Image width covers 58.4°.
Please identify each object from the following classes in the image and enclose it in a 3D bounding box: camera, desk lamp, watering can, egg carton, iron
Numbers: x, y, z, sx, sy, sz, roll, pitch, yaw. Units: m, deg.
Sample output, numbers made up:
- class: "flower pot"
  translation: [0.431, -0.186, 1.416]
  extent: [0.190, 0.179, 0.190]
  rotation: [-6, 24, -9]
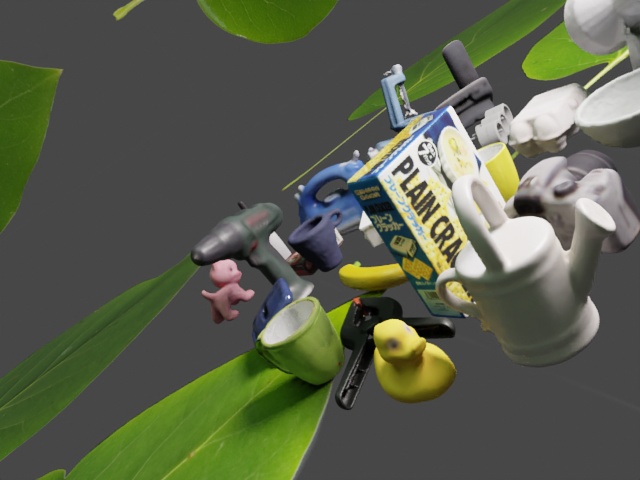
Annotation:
- class: "camera"
  translation: [0.310, -0.059, 0.691]
  extent: [0.137, 0.101, 0.142]
  rotation: [-43, 19, -24]
- class: "desk lamp"
  translation: [0.487, -0.312, 0.847]
  extent: [0.118, 0.214, 0.203]
  rotation: [-37, 17, -7]
- class: "watering can"
  translation: [0.190, 0.016, 0.554]
  extent: [0.172, 0.194, 0.101]
  rotation: [-31, 18, 11]
- class: "egg carton"
  translation: [0.394, -0.205, 0.977]
  extent: [0.150, 0.069, 0.107]
  rotation: [-45, 20, -29]
- class: "iron"
  translation: [0.026, -0.089, 1.228]
  extent: [0.257, 0.142, 0.119]
  rotation: [-22, 21, 35]

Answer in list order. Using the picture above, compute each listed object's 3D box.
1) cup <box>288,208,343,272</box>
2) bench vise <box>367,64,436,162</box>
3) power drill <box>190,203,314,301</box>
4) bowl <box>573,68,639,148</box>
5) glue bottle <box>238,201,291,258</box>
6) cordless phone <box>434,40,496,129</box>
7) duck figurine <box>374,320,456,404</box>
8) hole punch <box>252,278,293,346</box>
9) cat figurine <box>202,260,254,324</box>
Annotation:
- class: "cup"
  translation: [0.010, 0.004, 1.088]
  extent: [0.118, 0.095, 0.091]
  rotation: [-38, 18, -11]
- class: "bench vise"
  translation: [0.182, -0.259, 1.258]
  extent: [0.208, 0.220, 0.121]
  rotation: [-44, 20, -28]
- class: "power drill"
  translation: [-0.108, 0.040, 1.017]
  extent: [0.075, 0.209, 0.230]
  rotation: [-23, 21, 33]
- class: "bowl"
  translation: [0.449, -0.178, 0.797]
  extent: [0.167, 0.075, 0.167]
  rotation: [-31, 18, 11]
- class: "glue bottle"
  translation: [-0.128, -0.016, 1.261]
  extent: [0.037, 0.173, 0.078]
  rotation: [-41, 19, -20]
- class: "cordless phone"
  translation: [0.311, -0.354, 1.332]
  extent: [0.147, 0.185, 0.094]
  rotation: [-34, 17, 2]
- class: "duck figurine"
  translation: [0.090, 0.125, 0.634]
  extent: [0.078, 0.086, 0.104]
  rotation: [-43, 19, -25]
- class: "hole punch"
  translation: [-0.068, 0.126, 0.913]
  extent: [0.101, 0.091, 0.108]
  rotation: [-36, 17, -3]
- class: "cat figurine"
  translation: [-0.204, 0.094, 1.204]
  extent: [0.067, 0.118, 0.128]
  rotation: [-22, 22, 36]
